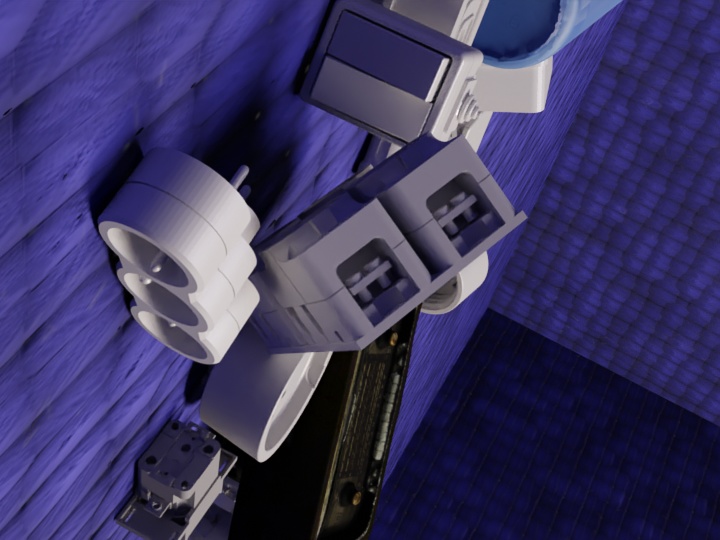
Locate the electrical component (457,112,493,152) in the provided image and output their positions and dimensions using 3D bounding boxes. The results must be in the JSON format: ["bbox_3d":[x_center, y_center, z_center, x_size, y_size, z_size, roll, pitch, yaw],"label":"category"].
[{"bbox_3d":[0.082,-0.124,1.002,0.099,0.048,0.099,-51,165,-50],"label":"electrical component"}]

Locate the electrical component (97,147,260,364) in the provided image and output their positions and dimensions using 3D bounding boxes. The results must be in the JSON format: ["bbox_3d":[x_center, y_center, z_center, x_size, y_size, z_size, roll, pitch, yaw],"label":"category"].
[{"bbox_3d":[-0.071,-0.015,0.494,0.073,0.052,0.138,-58,169,-23],"label":"electrical component"}]

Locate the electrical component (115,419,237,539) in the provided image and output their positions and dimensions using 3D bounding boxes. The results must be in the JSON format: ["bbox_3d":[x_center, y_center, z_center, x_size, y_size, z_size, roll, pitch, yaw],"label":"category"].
[{"bbox_3d":[-0.117,0.134,0.692,0.081,0.042,0.063,-55,164,-40],"label":"electrical component"}]

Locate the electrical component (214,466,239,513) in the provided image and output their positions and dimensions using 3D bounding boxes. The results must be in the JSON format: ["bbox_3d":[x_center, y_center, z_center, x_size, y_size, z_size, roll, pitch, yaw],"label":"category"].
[{"bbox_3d":[-0.103,0.217,0.931,0.095,0.059,0.053,-50,164,-53],"label":"electrical component"}]

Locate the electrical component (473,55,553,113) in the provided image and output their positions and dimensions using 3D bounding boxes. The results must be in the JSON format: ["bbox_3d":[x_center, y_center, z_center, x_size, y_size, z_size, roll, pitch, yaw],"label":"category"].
[{"bbox_3d":[0.122,-0.181,0.906,0.113,0.078,0.057,-66,157,-56],"label":"electrical component"}]

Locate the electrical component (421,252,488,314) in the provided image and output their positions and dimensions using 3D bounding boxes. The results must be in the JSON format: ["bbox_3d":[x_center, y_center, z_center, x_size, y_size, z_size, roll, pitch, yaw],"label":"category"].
[{"bbox_3d":[0.070,-0.005,1.107,0.060,0.108,0.108,-45,161,-42],"label":"electrical component"}]

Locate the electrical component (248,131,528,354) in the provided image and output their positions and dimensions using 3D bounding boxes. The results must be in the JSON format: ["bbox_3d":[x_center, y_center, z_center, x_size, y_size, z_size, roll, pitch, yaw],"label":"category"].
[{"bbox_3d":[-0.005,-0.011,0.585,0.105,0.060,0.186,-38,-173,-17],"label":"electrical component"}]

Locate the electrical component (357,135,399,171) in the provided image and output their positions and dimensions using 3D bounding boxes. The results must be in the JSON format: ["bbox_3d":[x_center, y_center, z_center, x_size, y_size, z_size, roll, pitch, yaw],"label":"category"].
[{"bbox_3d":[0.022,-0.087,0.827,0.040,0.040,0.046,-35,146,-70],"label":"electrical component"}]

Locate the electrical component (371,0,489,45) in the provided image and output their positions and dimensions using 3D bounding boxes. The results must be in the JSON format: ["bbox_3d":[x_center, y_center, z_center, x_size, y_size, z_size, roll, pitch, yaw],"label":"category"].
[{"bbox_3d":[0.037,-0.151,0.669,0.078,0.057,0.113,-49,163,-55],"label":"electrical component"}]

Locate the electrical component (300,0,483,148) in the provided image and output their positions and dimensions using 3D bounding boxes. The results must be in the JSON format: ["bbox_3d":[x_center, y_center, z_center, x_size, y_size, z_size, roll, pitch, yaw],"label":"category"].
[{"bbox_3d":[0.023,-0.106,0.604,0.061,0.096,0.061,-67,169,19],"label":"electrical component"}]

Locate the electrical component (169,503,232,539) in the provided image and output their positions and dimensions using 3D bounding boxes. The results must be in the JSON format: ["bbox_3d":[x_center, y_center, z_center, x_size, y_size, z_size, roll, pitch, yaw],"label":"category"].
[{"bbox_3d":[-0.143,0.267,0.850,0.089,0.062,0.150,-45,160,-60],"label":"electrical component"}]

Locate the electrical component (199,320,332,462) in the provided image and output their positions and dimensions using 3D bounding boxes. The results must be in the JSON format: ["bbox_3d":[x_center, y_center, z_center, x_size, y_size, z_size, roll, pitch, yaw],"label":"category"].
[{"bbox_3d":[-0.065,0.065,0.714,0.108,0.060,0.108,-59,170,-18],"label":"electrical component"}]
